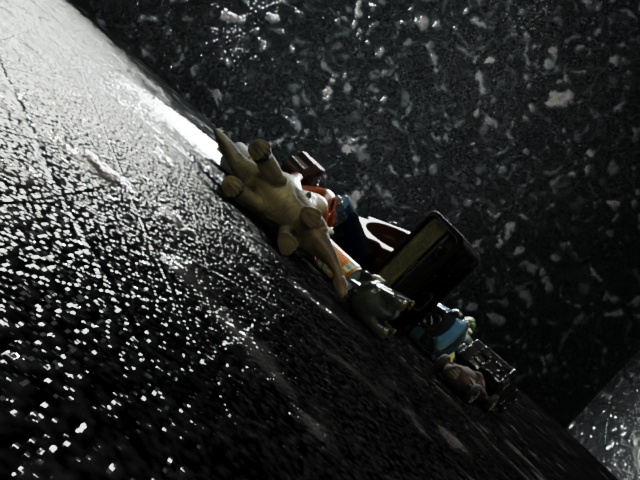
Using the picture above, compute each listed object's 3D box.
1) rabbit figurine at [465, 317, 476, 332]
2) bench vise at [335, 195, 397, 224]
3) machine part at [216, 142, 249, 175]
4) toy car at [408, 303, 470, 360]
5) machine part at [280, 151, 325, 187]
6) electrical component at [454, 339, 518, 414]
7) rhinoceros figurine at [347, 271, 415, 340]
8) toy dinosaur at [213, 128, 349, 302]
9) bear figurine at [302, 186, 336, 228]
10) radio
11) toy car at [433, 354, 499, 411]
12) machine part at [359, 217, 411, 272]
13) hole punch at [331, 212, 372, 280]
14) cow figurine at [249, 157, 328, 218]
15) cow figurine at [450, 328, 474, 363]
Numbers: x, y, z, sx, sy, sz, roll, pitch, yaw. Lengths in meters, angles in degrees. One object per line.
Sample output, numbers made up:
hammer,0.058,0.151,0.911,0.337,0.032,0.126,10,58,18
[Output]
rabbit figurine,0.345,0.235,1.436,0.159,0.121,0.170,35,1,4
bench vise,0.095,-0.028,1.419,0.240,0.129,0.224,61,35,-27
machine part,-0.147,-0.145,1.225,0.243,0.079,0.079,41,4,20
toy car,0.240,0.195,1.137,0.162,0.109,0.102,28,-31,52
machine part,-0.069,-0.153,1.438,0.056,0.179,0.179,46,5,18
electrical component,0.337,0.273,1.105,0.134,0.058,0.114,39,-25,47
rhinoceros figurine,0.091,0.103,0.883,0.112,0.073,0.190,31,4,11
toy dinosaur,-0.085,-0.075,0.928,0.472,0.105,0.198,53,1,24
bear figurine,-0.065,-0.086,1.302,0.196,0.131,0.120,13,36,12
radio,0.188,0.066,1.039,0.073,0.229,0.131,38,10,-32
toy car,0.278,0.264,0.996,0.089,0.053,0.202,41,4,39
machine part,0.165,0.035,1.228,0.201,0.087,0.201,20,18,-13
hole punch,0.041,0.018,1.101,0.115,0.092,0.142,101,-32,-62
cow figurine,-0.074,-0.094,1.093,0.195,0.085,0.127,23,26,-6
cow figurine,0.333,0.258,1.246,0.068,0.098,0.167,46,2,-29
